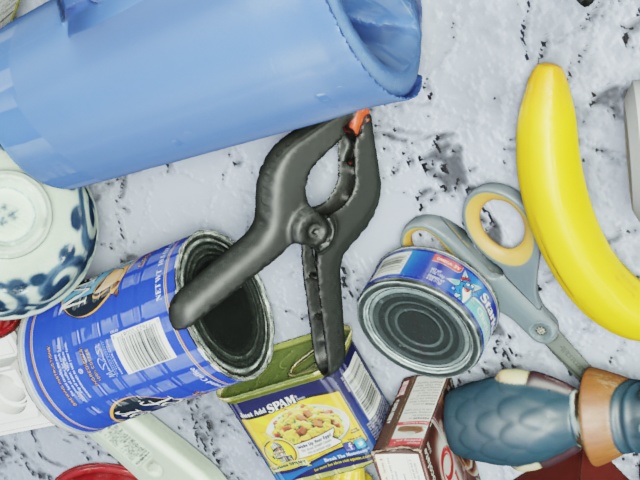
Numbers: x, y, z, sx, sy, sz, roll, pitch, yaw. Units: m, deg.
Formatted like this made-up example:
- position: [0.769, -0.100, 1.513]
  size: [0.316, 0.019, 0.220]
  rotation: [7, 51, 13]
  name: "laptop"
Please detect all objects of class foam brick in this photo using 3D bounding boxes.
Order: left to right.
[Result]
- position: [0.164, 0.179, 0.714]
  size: [0.053, 0.051, 0.078]
  rotation: [45, 121, -7]
  name: "foam brick"

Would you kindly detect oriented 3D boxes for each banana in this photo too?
- position: [0.159, -0.007, 0.627]
  size: [0.069, 0.037, 0.197]
  rotation: [-39, 105, -7]
  name: "banana"

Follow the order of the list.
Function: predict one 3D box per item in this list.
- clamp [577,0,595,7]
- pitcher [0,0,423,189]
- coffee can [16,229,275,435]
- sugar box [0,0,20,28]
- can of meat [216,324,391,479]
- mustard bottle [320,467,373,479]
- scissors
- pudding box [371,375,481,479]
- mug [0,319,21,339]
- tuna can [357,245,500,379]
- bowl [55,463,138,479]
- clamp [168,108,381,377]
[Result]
- position: [0.201, -0.219, 0.498]
  size: [0.164, 0.036, 0.210]
  rotation: [-2, 111, 5]
  name: "clamp"
- position: [-0.076, -0.114, 0.593]
  size: [0.243, 0.144, 0.149]
  rotation: [-15, 101, 28]
  name: "pitcher"
- position: [-0.116, 0.064, 0.716]
  size: [0.140, 0.102, 0.103]
  rotation: [-22, 108, 26]
  name: "coffee can"
- position: [-0.219, -0.170, 0.626]
  size: [0.093, 0.048, 0.176]
  rotation: [41, 147, -6]
  name: "sugar box"
- position: [-0.006, 0.116, 0.734]
  size: [0.102, 0.057, 0.084]
  rotation: [-20, 110, 26]
  name: "can of meat"
- position: [0.011, 0.237, 0.791]
  size: [0.096, 0.058, 0.192]
  rotation: [14, 119, 11]
  name: "mustard bottle"
- position: [0.144, 0.038, 0.665]
  size: [0.202, 0.016, 0.096]
  rotation: [34, 126, 0]
  name: "scissors"
- position: [0.075, 0.159, 0.710]
  size: [0.039, 0.090, 0.113]
  rotation: [-10, 112, 23]
  name: "pudding box"
- position: [-0.247, 0.004, 0.745]
  size: [0.117, 0.093, 0.082]
  rotation: [47, 122, 34]
  name: "mug"
- position: [0.067, 0.047, 0.672]
  size: [0.086, 0.033, 0.086]
  rotation: [19, 137, 18]
  name: "tuna can"
- position: [-0.165, 0.261, 0.863]
  size: [0.162, 0.055, 0.162]
  rotation: [8, 119, 14]
  name: "bowl"
- position: [-0.004, 0.001, 0.649]
  size: [0.120, 0.039, 0.171]
  rotation: [31, 91, -34]
  name: "clamp"
